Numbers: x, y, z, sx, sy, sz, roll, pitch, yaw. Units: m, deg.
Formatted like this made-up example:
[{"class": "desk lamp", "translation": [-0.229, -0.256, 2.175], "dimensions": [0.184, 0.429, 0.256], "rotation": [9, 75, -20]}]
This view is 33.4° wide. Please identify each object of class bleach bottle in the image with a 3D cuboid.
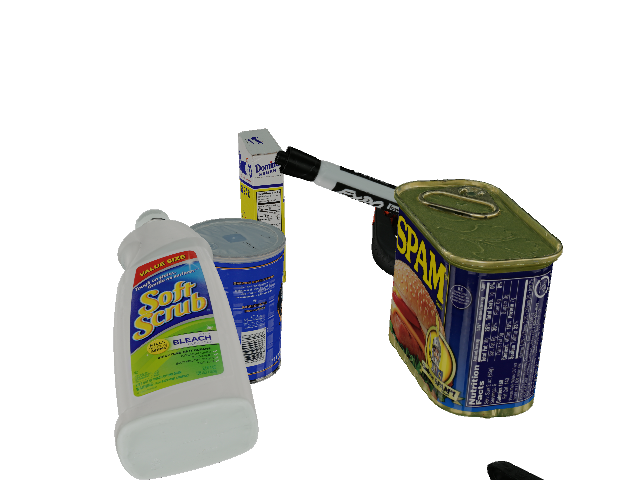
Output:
[{"class": "bleach bottle", "translation": [-0.120, 0.062, 0.826], "dimensions": [0.102, 0.068, 0.251], "rotation": [-13, 40, -9]}]

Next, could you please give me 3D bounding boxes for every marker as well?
[{"class": "marker", "translation": [0.026, -0.036, 0.711], "dimensions": [0.121, 0.020, 0.020], "rotation": [20, -5, -15]}]

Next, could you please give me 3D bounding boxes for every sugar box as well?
[{"class": "sugar box", "translation": [-0.073, -0.041, 1.328], "dimensions": [0.048, 0.176, 0.093], "rotation": [-9, 25, -12]}]

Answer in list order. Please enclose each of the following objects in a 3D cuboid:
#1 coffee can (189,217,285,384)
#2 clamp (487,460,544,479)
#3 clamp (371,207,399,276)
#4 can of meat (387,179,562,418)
[{"class": "coffee can", "translation": [-0.088, 0.060, 1.076], "dimensions": [0.103, 0.140, 0.103], "rotation": [2, 22, -1]}, {"class": "clamp", "translation": [0.215, 0.241, 0.835], "dimensions": [0.210, 0.036, 0.164], "rotation": [0, 33, 25]}, {"class": "clamp", "translation": [0.111, 0.023, 0.983], "dimensions": [0.120, 0.039, 0.171], "rotation": [-7, 46, -27]}, {"class": "can of meat", "translation": [0.071, 0.026, 0.522], "dimensions": [0.057, 0.084, 0.102], "rotation": [-4, 24, -14]}]
